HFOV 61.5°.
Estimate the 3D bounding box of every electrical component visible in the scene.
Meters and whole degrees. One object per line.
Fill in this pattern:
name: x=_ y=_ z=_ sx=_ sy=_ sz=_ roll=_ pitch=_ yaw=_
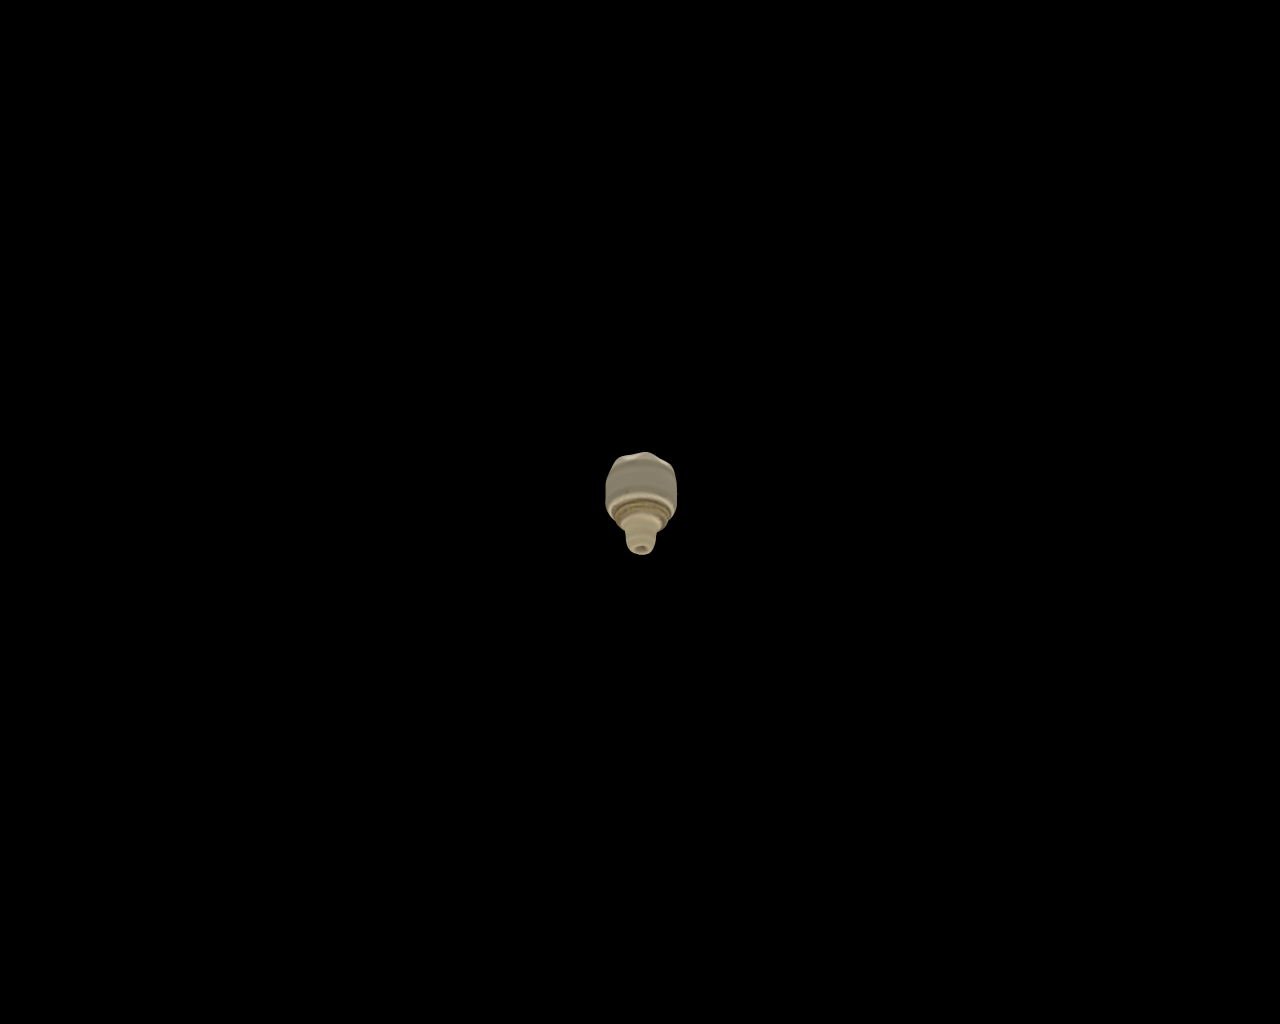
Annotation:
electrical component: x=0.001 y=-0.003 z=0.650 sx=0.043 sy=0.062 sz=0.043 roll=0 pitch=-34 yaw=0
